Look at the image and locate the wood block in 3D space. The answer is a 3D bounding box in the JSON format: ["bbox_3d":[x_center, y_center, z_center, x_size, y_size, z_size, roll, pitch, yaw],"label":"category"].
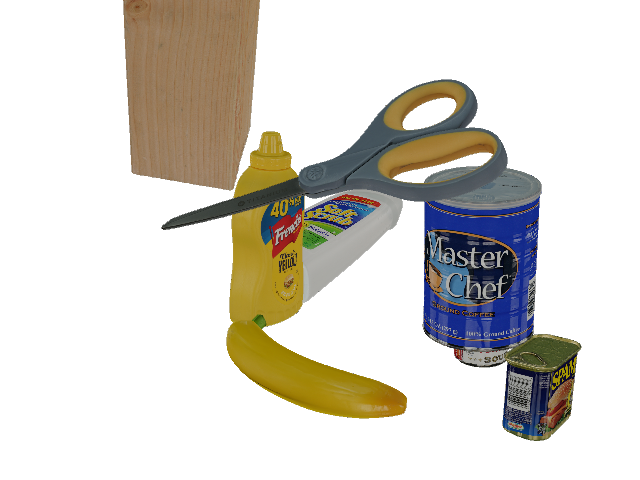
[{"bbox_3d":[-0.101,-0.147,0.853,0.091,0.090,0.206,10,-40,1],"label":"wood block"}]

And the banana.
[{"bbox_3d":[-0.019,0.099,0.851,0.069,0.037,0.198,-24,32,-31],"label":"banana"}]

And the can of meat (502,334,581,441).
[{"bbox_3d":[0.234,0.156,1.136,0.058,0.084,0.101,12,18,32],"label":"can of meat"}]

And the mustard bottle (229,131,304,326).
[{"bbox_3d":[-0.052,-0.015,1.078,0.058,0.192,0.096,12,20,31],"label":"mustard bottle"}]

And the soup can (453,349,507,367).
[{"bbox_3d":[0.200,0.098,1.322,0.068,0.102,0.068,-1,18,0],"label":"soup can"}]

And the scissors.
[{"bbox_3d":[0.008,-0.050,0.621,0.202,0.096,0.016,-4,-41,20],"label":"scissors"}]

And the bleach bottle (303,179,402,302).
[{"bbox_3d":[0.018,-0.016,1.305,0.103,0.068,0.250,20,37,29],"label":"bleach bottle"}]

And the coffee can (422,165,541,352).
[{"bbox_3d":[0.143,0.015,0.958,0.103,0.140,0.103,-2,21,0],"label":"coffee can"}]
